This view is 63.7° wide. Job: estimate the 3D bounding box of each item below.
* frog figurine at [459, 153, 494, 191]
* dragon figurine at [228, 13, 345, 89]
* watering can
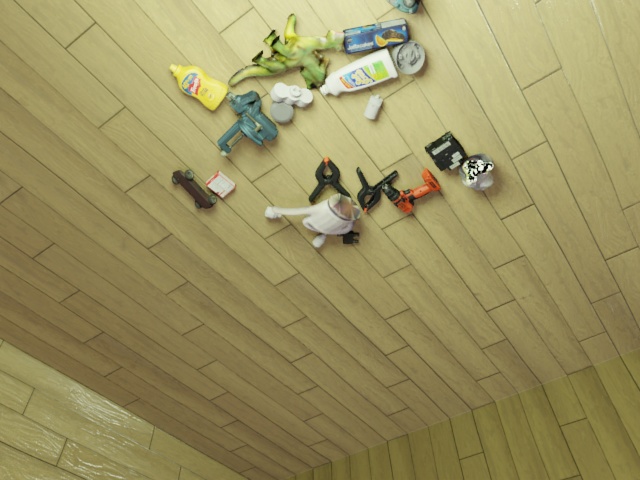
[{"bbox_3d":[0.597,-0.254,1.937,0.124,0.136,0.159,39,14,25],"label":"frog figurine"},{"bbox_3d":[-0.086,-0.560,1.654,0.240,0.125,0.405,31,-43,-33],"label":"dragon figurine"},{"bbox_3d":[0.006,-0.100,1.995,0.345,0.106,0.221,19,-36,-33],"label":"watering can"}]
